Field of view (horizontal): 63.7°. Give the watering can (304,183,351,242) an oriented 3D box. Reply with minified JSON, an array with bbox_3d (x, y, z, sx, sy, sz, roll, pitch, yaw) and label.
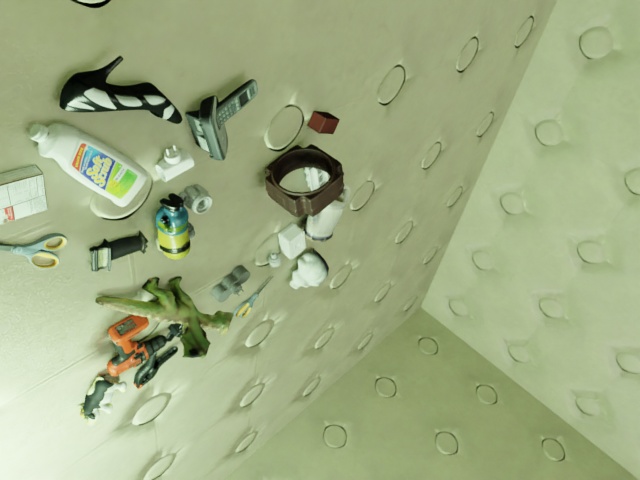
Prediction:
[{"bbox_3d":[0.005,-0.090,1.796,0.352,0.105,0.220,-29,148,-58],"label":"watering can"}]

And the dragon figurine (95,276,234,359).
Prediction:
[{"bbox_3d":[-0.393,0.225,1.415,0.121,0.245,0.411,-55,156,19],"label":"dragon figurine"}]

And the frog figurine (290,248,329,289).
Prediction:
[{"bbox_3d":[-0.049,0.125,1.997,0.160,0.124,0.135,-35,117,-14],"label":"frog figurine"}]
